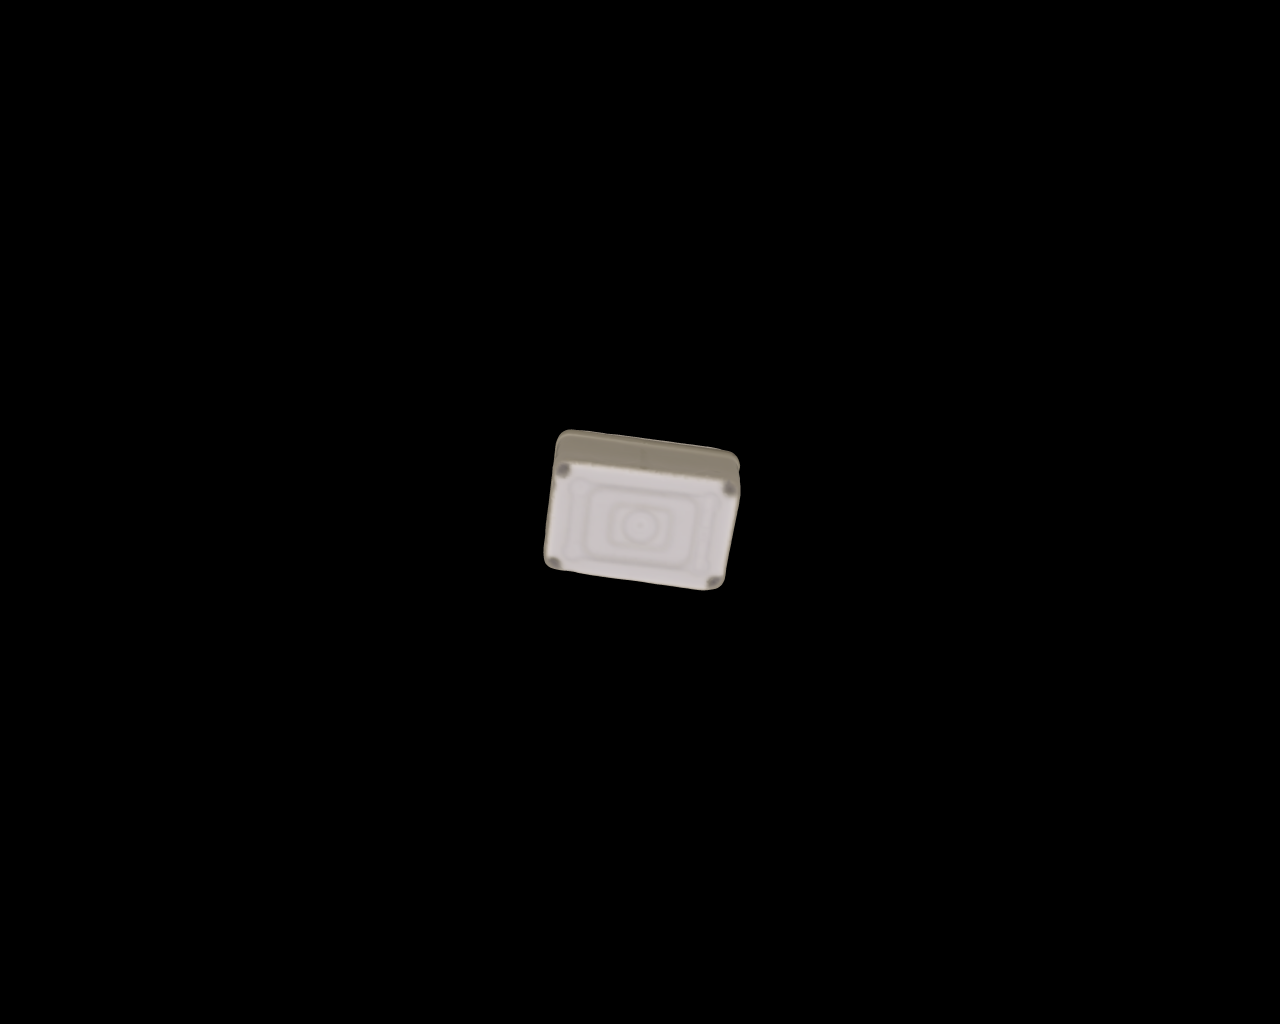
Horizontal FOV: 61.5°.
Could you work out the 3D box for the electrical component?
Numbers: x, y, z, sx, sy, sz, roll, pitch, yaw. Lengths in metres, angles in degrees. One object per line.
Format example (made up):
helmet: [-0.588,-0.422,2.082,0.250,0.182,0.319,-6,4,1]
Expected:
electrical component: [0.001,-0.003,0.650,0.113,0.078,0.057,8,24,-3]
